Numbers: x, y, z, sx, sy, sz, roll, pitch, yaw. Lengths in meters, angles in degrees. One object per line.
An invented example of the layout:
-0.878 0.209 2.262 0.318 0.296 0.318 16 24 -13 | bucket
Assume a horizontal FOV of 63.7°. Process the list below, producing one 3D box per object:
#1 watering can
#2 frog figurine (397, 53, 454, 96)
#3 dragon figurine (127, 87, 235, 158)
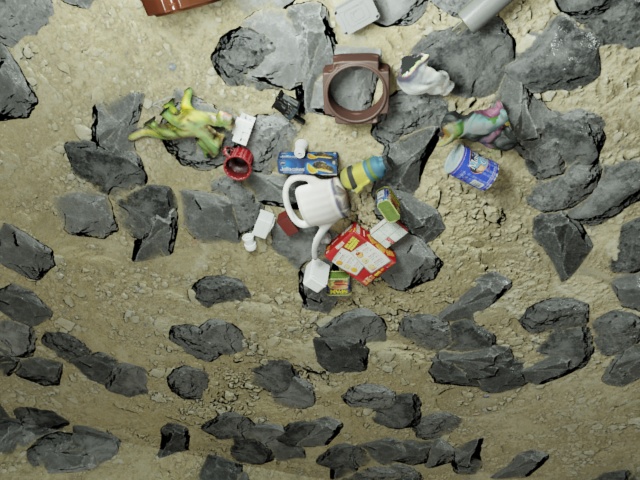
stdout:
0.005 -0.091 1.803 0.223 0.106 0.341 -15 119 15 | watering can
0.308 -0.461 1.508 0.157 0.125 0.137 37 155 -30 | frog figurine
-0.431 -0.345 1.680 0.406 0.125 0.239 -20 129 39 | dragon figurine
